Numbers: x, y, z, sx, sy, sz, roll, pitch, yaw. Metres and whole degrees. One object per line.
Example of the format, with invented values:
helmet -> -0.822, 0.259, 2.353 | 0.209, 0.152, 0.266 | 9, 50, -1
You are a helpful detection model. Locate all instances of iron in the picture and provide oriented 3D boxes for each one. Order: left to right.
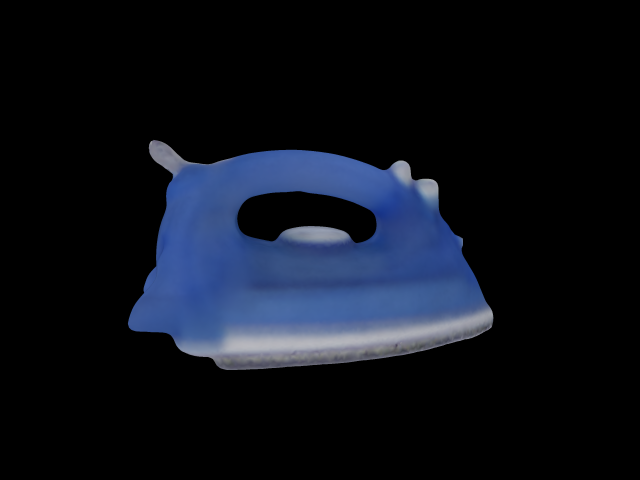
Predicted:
iron -> 0.004, 0.001, 0.400 | 0.258, 0.141, 0.118 | -2, 11, -11
